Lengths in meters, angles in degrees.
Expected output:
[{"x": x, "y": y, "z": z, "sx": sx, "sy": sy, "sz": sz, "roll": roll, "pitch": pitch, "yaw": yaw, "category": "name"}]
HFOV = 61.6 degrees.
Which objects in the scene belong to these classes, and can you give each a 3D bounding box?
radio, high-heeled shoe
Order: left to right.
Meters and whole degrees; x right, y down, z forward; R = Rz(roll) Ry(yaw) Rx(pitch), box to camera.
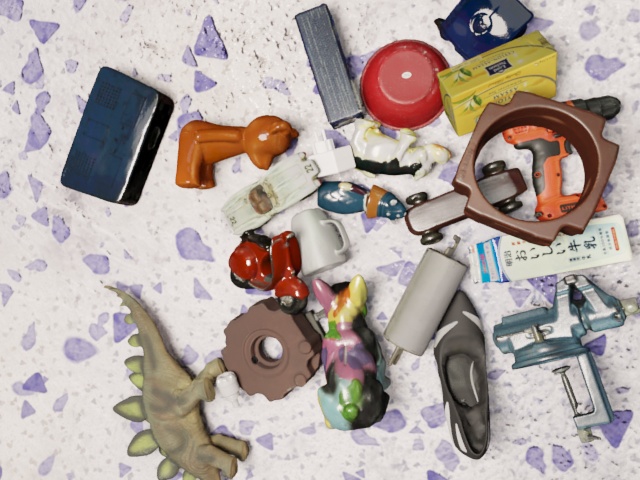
[{"x": -0.368, "y": -0.183, "z": 0.981, "sx": 0.131, "sy": 0.073, "sz": 0.229, "roll": 22, "pitch": 95, "yaw": 7, "category": "radio"}, {"x": 0.231, "y": 0.210, "z": 0.853, "sx": 0.086, "sy": 0.145, "sz": 0.248, "roll": -5, "pitch": 91, "yaw": 8, "category": "high-heeled shoe"}]

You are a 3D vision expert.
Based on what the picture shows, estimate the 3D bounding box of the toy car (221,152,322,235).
[{"x": -0.085, "y": -0.077, "z": 0.927, "sx": 0.202, "sy": 0.056, "sz": 0.073, "roll": -30, "pitch": 86, "yaw": 27, "category": "toy car"}]

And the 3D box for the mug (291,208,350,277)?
[{"x": -0.002, "y": -0.003, "z": 0.913, "sx": 0.109, "sy": 0.081, "sz": 0.107, "roll": -32, "pitch": 77, "yaw": 47, "category": "mug"}]

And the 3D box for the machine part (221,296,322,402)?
[{"x": -0.086, "y": 0.190, "z": 0.933, "sx": 0.180, "sy": 0.056, "sz": 0.179, "roll": 2, "pitch": 97, "yaw": 18, "category": "machine part"}]

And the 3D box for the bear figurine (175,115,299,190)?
[{"x": -0.139, "y": -0.149, "z": 0.926, "sx": 0.196, "sy": 0.120, "sz": 0.131, "roll": 3, "pitch": 94, "yaw": 3, "category": "bear figurine"}]

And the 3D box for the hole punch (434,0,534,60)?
[{"x": 0.271, "y": -0.353, "z": 0.878, "sx": 0.142, "sy": 0.092, "sz": 0.116, "roll": 45, "pitch": 100, "yaw": 2, "category": "hole punch"}]

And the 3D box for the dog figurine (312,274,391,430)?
[{"x": 0.043, "y": 0.168, "z": 0.872, "sx": 0.109, "sy": 0.191, "sz": 0.219, "roll": -8, "pitch": 104, "yaw": 15, "category": "dog figurine"}]

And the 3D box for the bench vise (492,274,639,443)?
[{"x": 0.397, "y": 0.182, "z": 0.831, "sx": 0.224, "sy": 0.128, "sz": 0.240, "roll": -17, "pitch": 70, "yaw": 16, "category": "bench vise"}]

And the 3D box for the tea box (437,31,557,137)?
[{"x": 0.284, "y": -0.248, "z": 0.861, "sx": 0.170, "sy": 0.098, "sz": 0.068, "roll": -24, "pitch": 53, "yaw": 9, "category": "tea box"}]

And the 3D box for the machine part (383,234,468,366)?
[{"x": 0.175, "y": 0.102, "z": 0.897, "sx": 0.079, "sy": 0.079, "sz": 0.243, "roll": 26, "pitch": 93, "yaw": 8, "category": "machine part"}]

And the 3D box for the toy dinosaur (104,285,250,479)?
[{"x": -0.261, "y": 0.285, "z": 0.951, "sx": 0.199, "sy": 0.105, "sz": 0.471, "roll": -20, "pitch": 83, "yaw": 11, "category": "toy dinosaur"}]

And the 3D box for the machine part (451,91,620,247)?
[{"x": 0.318, "y": -0.104, "z": 0.809, "sx": 0.201, "sy": 0.087, "sz": 0.201, "roll": 23, "pitch": 90, "yaw": 15, "category": "machine part"}]

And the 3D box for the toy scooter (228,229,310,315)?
[{"x": -0.085, "y": 0.033, "z": 0.899, "sx": 0.184, "sy": 0.075, "sz": 0.135, "roll": 26, "pitch": 121, "yaw": 37, "category": "toy scooter"}]

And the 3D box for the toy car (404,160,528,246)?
[{"x": 0.240, "y": -0.061, "z": 0.897, "sx": 0.202, "sy": 0.053, "sz": 0.089, "roll": -23, "pitch": 76, "yaw": 13, "category": "toy car"}]

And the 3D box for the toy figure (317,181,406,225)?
[{"x": 0.073, "y": -0.068, "z": 0.918, "sx": 0.155, "sy": 0.064, "sz": 0.058, "roll": 10, "pitch": 78, "yaw": 9, "category": "toy figure"}]

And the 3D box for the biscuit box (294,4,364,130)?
[{"x": 0.018, "y": -0.298, "z": 0.928, "sx": 0.063, "sy": 0.059, "sz": 0.202, "roll": -17, "pitch": 88, "yaw": 9, "category": "biscuit box"}]

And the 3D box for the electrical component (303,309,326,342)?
[{"x": -0.018, "y": 0.161, "z": 0.951, "sx": 0.094, "sy": 0.021, "sz": 0.063, "roll": -31, "pitch": 86, "yaw": 10, "category": "electrical component"}]

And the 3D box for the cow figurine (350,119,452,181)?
[{"x": 0.130, "y": -0.139, "z": 0.905, "sx": 0.167, "sy": 0.068, "sz": 0.098, "roll": 21, "pitch": 108, "yaw": 11, "category": "cow figurine"}]
